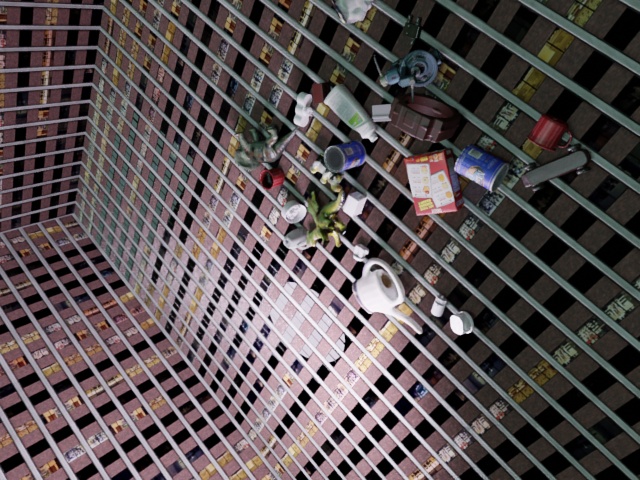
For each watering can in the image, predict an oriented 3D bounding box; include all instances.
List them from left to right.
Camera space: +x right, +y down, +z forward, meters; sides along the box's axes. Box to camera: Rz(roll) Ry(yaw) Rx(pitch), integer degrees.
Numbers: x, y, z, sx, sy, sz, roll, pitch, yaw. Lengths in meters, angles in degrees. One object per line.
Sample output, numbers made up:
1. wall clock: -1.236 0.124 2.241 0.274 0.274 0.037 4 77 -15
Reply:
1. watering can: 0.260 0.241 2.074 0.221 0.105 0.349 -31 84 45

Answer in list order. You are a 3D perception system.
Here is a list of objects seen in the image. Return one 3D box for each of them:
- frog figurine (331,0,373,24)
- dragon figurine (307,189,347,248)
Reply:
1. frog figurine: 0.127 -0.848 1.823 0.159 0.122 0.139 -28 76 7
2. dragon figurine: 0.007 -0.109 2.158 0.247 0.123 0.400 49 140 36
